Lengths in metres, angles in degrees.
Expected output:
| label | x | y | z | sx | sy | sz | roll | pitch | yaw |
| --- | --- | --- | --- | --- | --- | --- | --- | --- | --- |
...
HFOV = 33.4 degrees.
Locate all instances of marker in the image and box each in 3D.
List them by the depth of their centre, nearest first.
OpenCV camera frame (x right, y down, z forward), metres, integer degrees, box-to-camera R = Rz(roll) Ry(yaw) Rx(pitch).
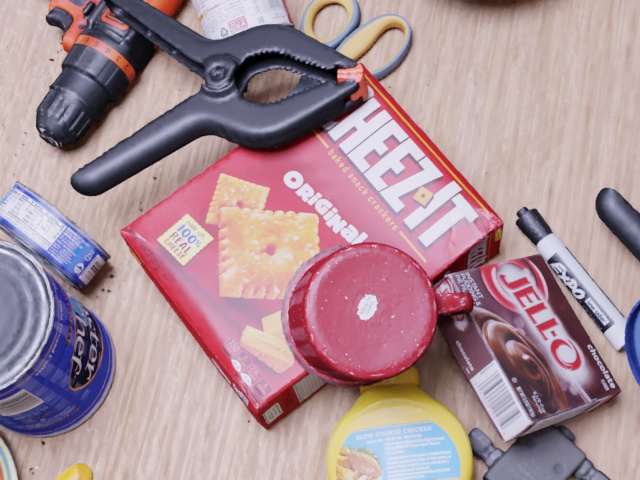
| label | x | y | z | sx | sy | sz | roll | pitch | yaw |
| --- | --- | --- | --- | --- | --- | --- | --- | --- | --- |
| marker | 0.178 | 0.025 | 0.751 | 0.020 | 0.020 | 0.121 | -33 | 71 | -7 |

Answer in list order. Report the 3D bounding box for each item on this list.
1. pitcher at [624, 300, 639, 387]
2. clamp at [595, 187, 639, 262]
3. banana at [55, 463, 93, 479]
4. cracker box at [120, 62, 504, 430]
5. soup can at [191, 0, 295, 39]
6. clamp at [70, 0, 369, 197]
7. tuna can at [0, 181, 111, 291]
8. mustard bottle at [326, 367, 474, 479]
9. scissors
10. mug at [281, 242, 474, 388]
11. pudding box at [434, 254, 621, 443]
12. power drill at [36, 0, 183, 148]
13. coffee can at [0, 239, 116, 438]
| label | x | y | z | sx | sy | sz | roll | pitch | yaw |
| --- | --- | --- | --- | --- | --- | --- | --- | --- | --- |
| pitcher | 0.307 | 0.014 | 0.653 | 0.242 | 0.149 | 0.145 | -36 | 66 | -27 |
| clamp | 0.273 | 0.027 | 0.732 | 0.120 | 0.039 | 0.171 | -19 | 77 | -4 |
| banana | -0.199 | 0.239 | 0.690 | 0.037 | 0.070 | 0.197 | 33 | 64 | -29 |
| cracker box | -0.005 | 0.001 | 0.750 | 0.213 | 0.072 | 0.164 | -36 | 72 | -8 |
| soup can | -0.067 | -0.194 | 0.813 | 0.068 | 0.068 | 0.102 | -21 | 89 | -2 |
| clamp | -0.072 | -0.117 | 0.753 | 0.210 | 0.036 | 0.164 | -6 | 67 | 9 |
| tuna can | -0.193 | -0.002 | 0.761 | 0.086 | 0.086 | 0.033 | 35 | 78 | 16 |
| mustard bottle | 0.054 | 0.160 | 0.695 | 0.096 | 0.058 | 0.191 | -9 | 70 | 7 |
| scissors | -0.022 | -0.123 | 0.825 | 0.201 | 0.016 | 0.096 | -34 | 69 | -7 |
| mug | 0.037 | 0.044 | 0.655 | 0.117 | 0.081 | 0.093 | -3 | 84 | -7 |
| pudding box | 0.134 | 0.069 | 0.708 | 0.089 | 0.039 | 0.113 | -11 | 66 | -35 |
| power drill | -0.218 | -0.180 | 0.843 | 0.188 | 0.057 | 0.184 | 28 | 72 | 11 |
| coffee can | -0.204 | 0.069 | 0.708 | 0.103 | 0.140 | 0.103 | -2 | 70 | 5 |
